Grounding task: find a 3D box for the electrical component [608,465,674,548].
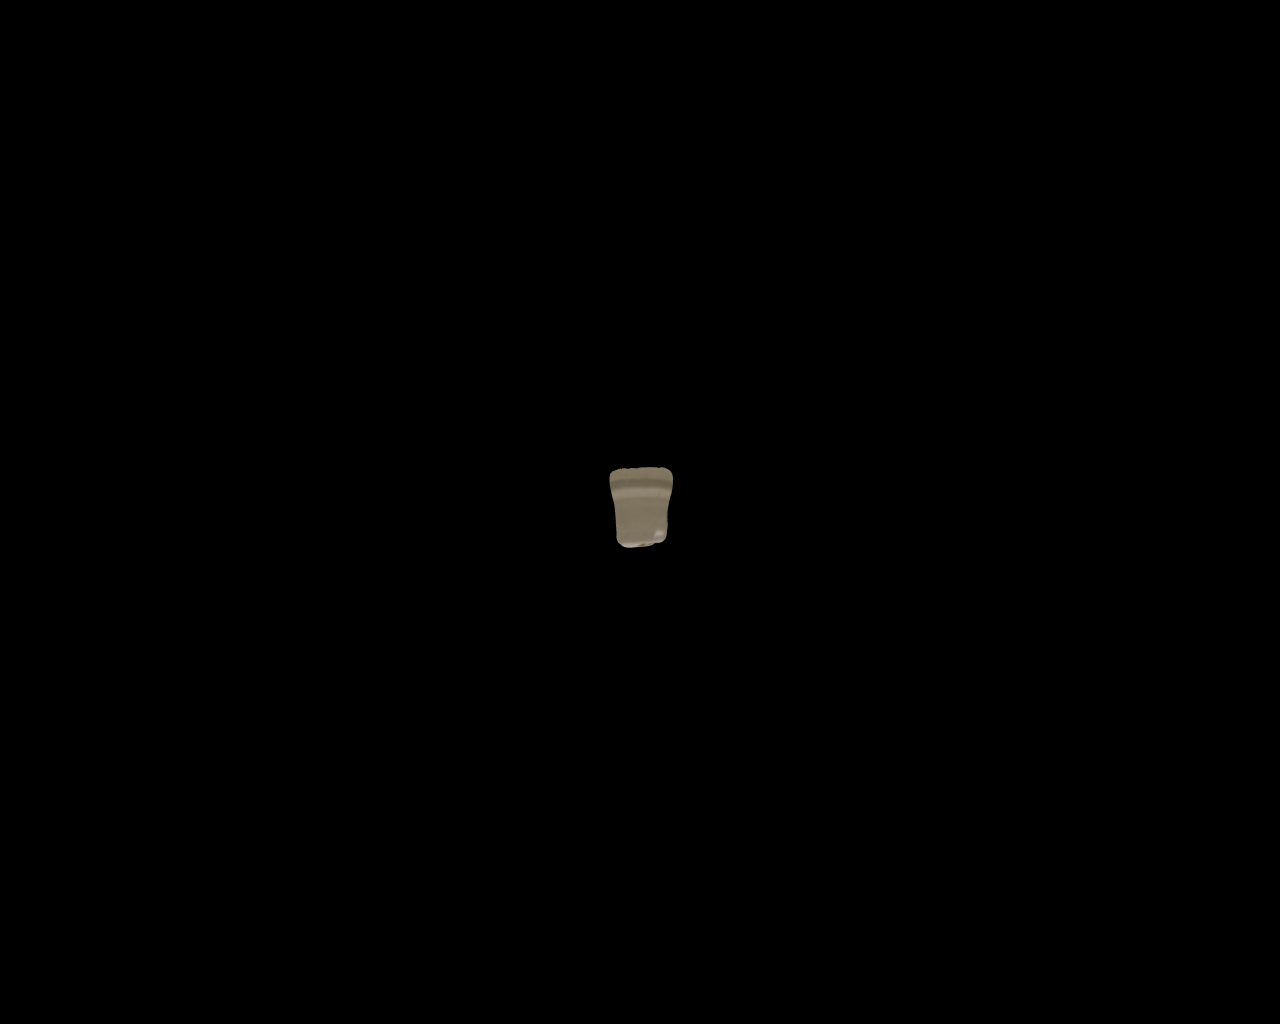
[{"bbox_3d":[0.001,-0.003,0.650,0.040,0.046,0.040,0,-7,0],"label":"electrical component"}]
